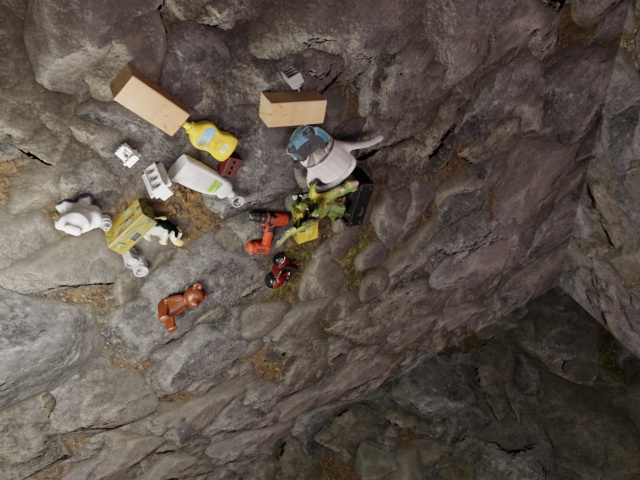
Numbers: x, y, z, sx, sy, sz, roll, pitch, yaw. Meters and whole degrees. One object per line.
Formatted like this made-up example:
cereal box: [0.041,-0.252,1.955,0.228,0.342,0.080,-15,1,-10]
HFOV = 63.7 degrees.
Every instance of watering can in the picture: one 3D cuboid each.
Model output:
watering can: [0.070,-0.326,1.963,0.345,0.106,0.221,-43,138,11]

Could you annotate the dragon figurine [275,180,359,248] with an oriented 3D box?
dragon figurine: [0.006,-0.103,2.038,0.242,0.124,0.403,8,134,-43]

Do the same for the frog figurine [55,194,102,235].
frog figurine: [-0.755,-0.056,1.617,0.138,0.162,0.120,-4,131,-30]
